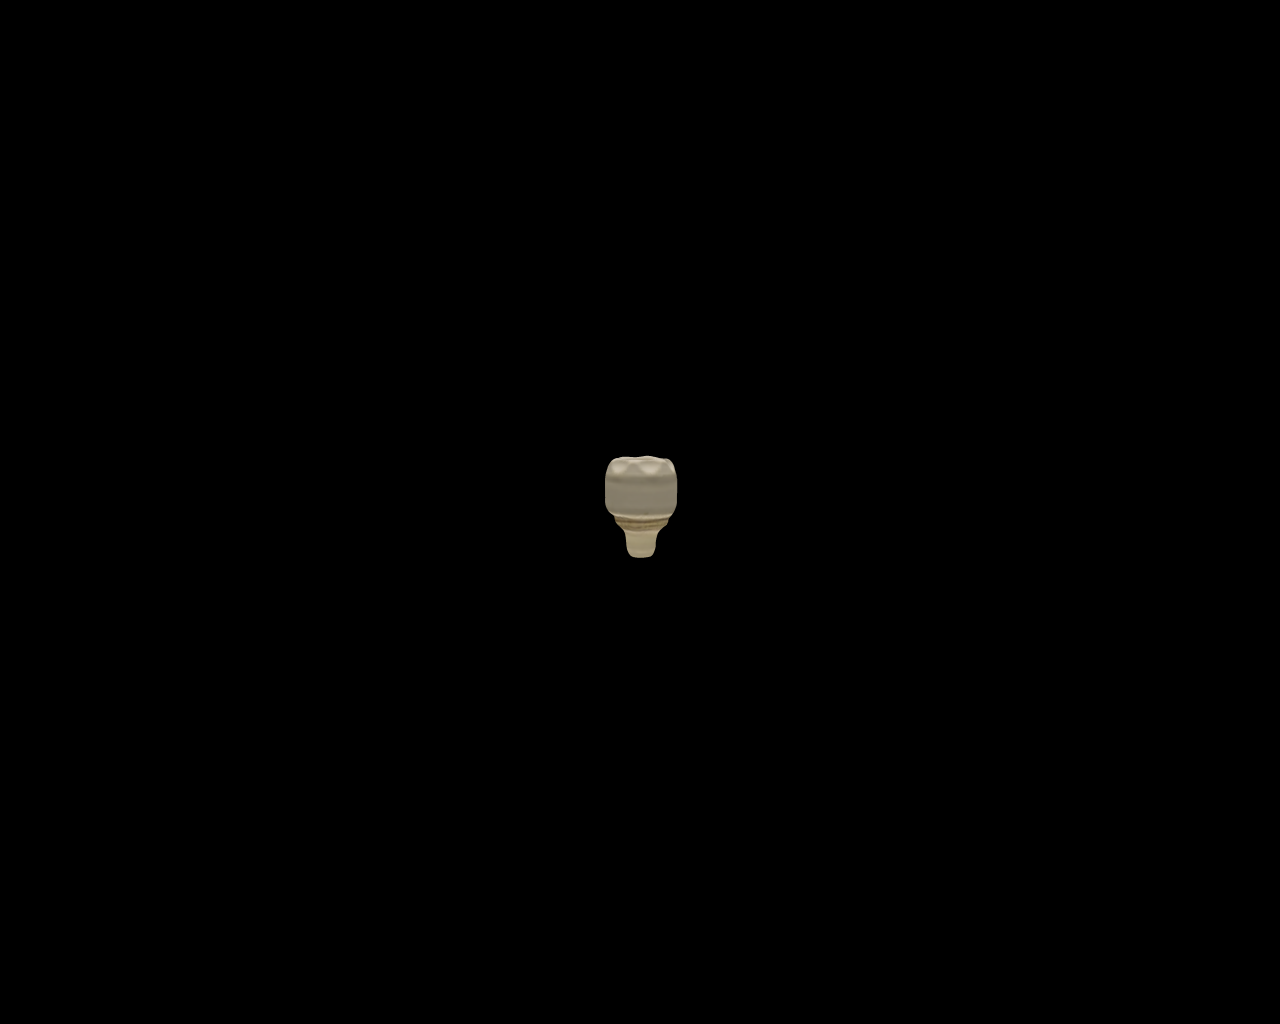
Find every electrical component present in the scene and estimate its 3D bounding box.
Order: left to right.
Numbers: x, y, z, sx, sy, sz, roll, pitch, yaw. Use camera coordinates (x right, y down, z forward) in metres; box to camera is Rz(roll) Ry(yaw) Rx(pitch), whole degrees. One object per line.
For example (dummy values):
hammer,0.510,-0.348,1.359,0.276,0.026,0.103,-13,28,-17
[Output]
electrical component,0.001,-0.003,0.650,0.043,0.062,0.043,0,7,0
